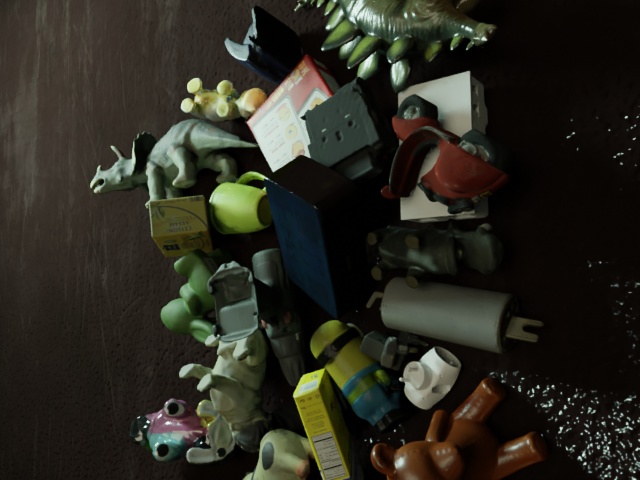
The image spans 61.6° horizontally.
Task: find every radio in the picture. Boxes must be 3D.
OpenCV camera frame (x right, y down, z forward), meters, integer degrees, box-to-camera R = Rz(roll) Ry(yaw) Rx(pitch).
[{"bbox_3d":[-0.002,-0.002,0.782,0.131,0.073,0.229,36,149,38],"label":"radio"}]

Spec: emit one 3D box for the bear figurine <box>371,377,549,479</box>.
[{"bbox_3d":[0.163,0.251,0.635,0.132,0.195,0.120,-48,57,23],"label":"bear figurine"}]

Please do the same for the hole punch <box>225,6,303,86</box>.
[{"bbox_3d":[-0.095,-0.317,0.928,0.092,0.142,0.116,-32,54,30],"label":"hole punch"}]

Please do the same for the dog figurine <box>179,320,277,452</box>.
[{"bbox_3d":[-0.117,0.246,0.917,0.172,0.190,0.121,-43,28,-14],"label":"dog figurine"}]

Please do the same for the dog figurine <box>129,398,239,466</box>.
[{"bbox_3d":[-0.256,0.365,1.014,0.219,0.191,0.108,136,142,-59],"label":"dog figurine"}]

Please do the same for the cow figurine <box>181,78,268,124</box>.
[{"bbox_3d":[-0.164,-0.250,1.007,0.168,0.098,0.068,10,87,19],"label":"cow figurine"}]

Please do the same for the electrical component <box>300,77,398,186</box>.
[{"bbox_3d":[0.042,-0.143,0.764,0.115,0.058,0.134,-29,70,31],"label":"electrical component"}]

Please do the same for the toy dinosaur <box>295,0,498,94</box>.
[{"bbox_3d":[0.090,-0.332,0.773,0.198,0.105,0.472,-51,39,13],"label":"toy dinosaur"}]

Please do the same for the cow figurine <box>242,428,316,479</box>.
[{"bbox_3d":[-0.078,0.389,0.872,0.127,0.085,0.194,26,116,24],"label":"cow figurine"}]

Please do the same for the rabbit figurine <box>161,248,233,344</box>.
[{"bbox_3d":[-0.215,0.118,0.997,0.170,0.121,0.159,-44,79,20],"label":"rabbit figurine"}]

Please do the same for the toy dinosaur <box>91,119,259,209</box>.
[{"bbox_3d":[-0.274,-0.168,1.067,0.405,0.131,0.192,-23,73,28],"label":"toy dinosaur"}]

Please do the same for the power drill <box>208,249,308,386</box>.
[{"bbox_3d":[-0.082,0.119,0.833,0.086,0.207,0.232,-17,74,23],"label":"power drill"}]

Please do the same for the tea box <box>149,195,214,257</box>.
[{"bbox_3d":[-0.250,-0.021,0.987,0.098,0.169,0.068,-8,78,-8],"label":"tea box"}]

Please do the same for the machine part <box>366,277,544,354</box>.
[{"bbox_3d":[0.171,0.096,0.717,0.243,0.079,0.079,7,90,39],"label":"machine part"}]

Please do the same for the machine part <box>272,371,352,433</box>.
[{"bbox_3d":[-0.014,0.270,0.869,0.139,0.039,0.084,-37,74,29],"label":"machine part"}]

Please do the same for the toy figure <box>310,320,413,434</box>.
[{"bbox_3d":[0.057,0.194,0.788,0.082,0.089,0.180,-38,59,4],"label":"toy figure"}]

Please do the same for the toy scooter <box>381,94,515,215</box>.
[{"bbox_3d":[0.144,-0.090,0.677,0.184,0.075,0.135,42,111,36],"label":"toy scooter"}]

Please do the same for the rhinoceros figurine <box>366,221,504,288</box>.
[{"bbox_3d":[0.151,0.017,0.725,0.190,0.112,0.073,3,103,49],"label":"rhinoceros figurine"}]

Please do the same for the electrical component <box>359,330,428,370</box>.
[{"bbox_3d":[0.103,0.148,0.756,0.078,0.102,0.045,28,100,26],"label":"electrical component"}]
